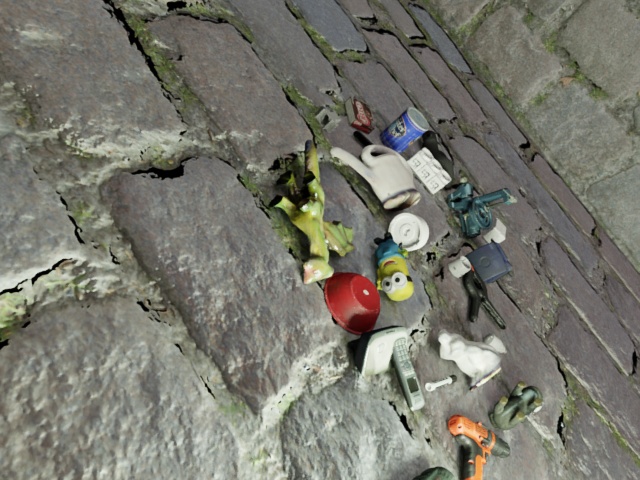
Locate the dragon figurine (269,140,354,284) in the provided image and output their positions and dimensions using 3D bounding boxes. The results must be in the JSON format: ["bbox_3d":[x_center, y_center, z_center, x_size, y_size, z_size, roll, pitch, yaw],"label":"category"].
[{"bbox_3d":[0.004,-0.064,1.275,0.239,0.121,0.420,51,34,-28],"label":"dragon figurine"}]

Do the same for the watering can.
[{"bbox_3d":[0.180,-0.188,1.533,0.349,0.102,0.227,-7,65,-47],"label":"watering can"}]

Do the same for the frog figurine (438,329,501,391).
[{"bbox_3d":[0.374,0.285,1.308,0.161,0.122,0.136,55,2,21],"label":"frog figurine"}]
